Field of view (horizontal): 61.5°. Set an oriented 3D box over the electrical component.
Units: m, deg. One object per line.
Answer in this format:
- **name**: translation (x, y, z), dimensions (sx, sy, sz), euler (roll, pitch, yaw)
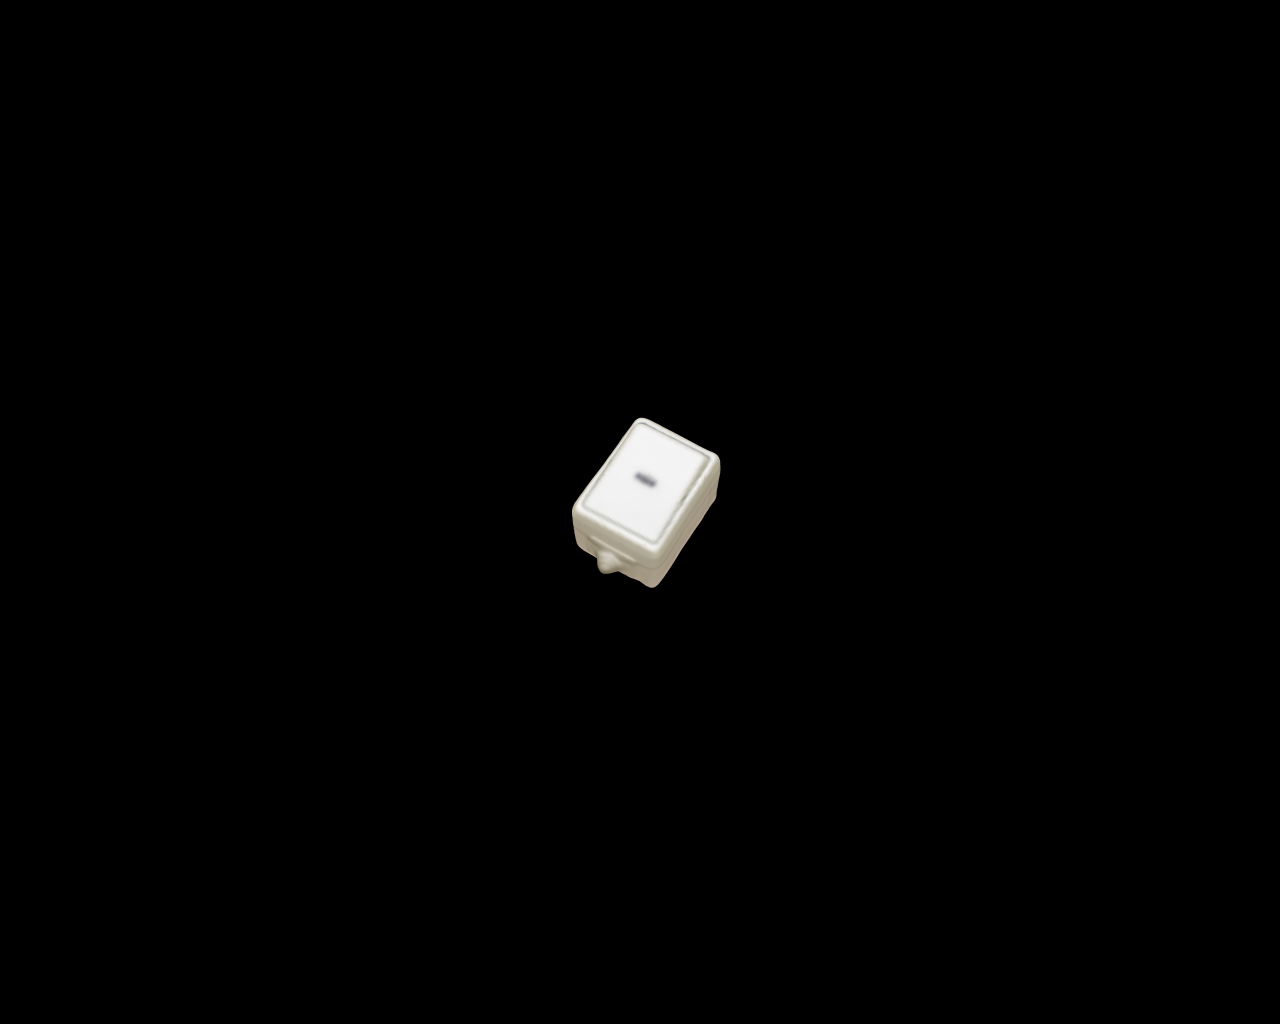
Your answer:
- **electrical component**: translation (0.001, -0.003, 0.650), dimensions (0.062, 0.096, 0.061), euler (29, -24, 14)
